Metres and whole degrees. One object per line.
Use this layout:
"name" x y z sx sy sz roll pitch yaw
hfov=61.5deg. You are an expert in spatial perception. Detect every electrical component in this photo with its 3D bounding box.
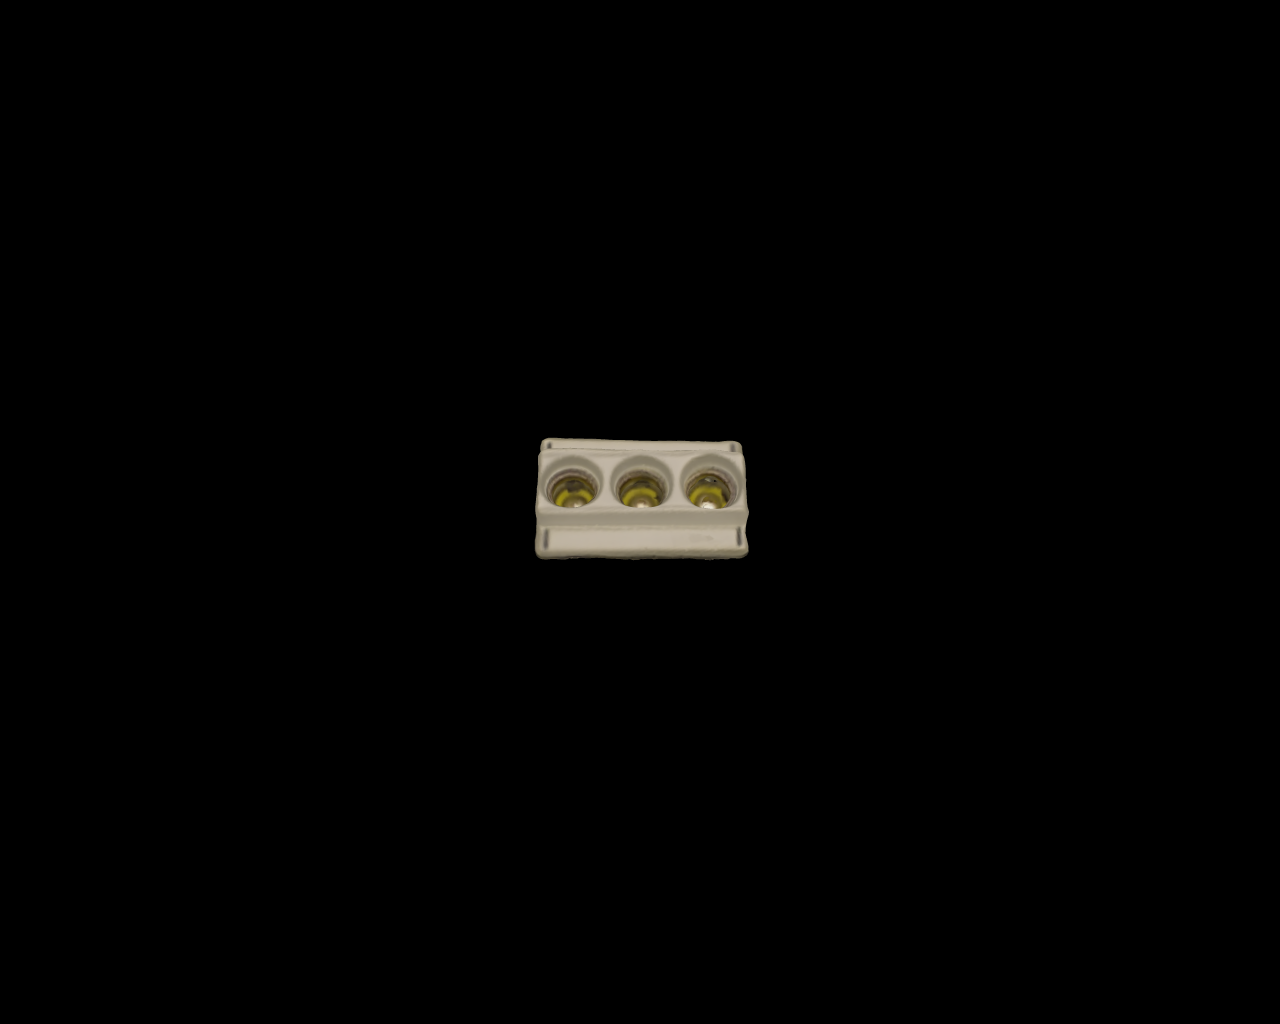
"electrical component" 0.001 -0.003 0.650 0.121 0.079 0.063 0 -32 0
